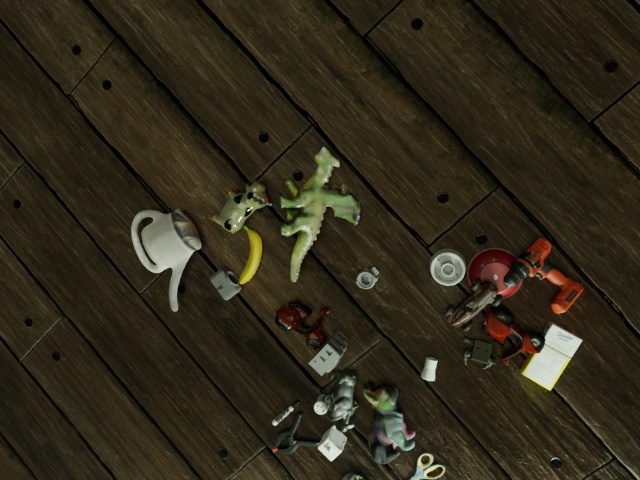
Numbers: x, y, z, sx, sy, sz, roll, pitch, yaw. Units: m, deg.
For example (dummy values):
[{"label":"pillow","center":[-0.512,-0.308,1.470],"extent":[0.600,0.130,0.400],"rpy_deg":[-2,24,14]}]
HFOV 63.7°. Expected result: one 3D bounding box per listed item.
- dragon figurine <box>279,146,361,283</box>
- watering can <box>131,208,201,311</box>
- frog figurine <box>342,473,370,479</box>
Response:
[{"label":"dragon figurine","center":[0.005,-0.080,1.586],"extent":[0.242,0.123,0.408],"rpy_deg":[-5,96,6]},{"label":"watering can","center":[-0.489,0.044,1.706],"extent":[0.223,0.104,0.348],"rpy_deg":[-29,88,13]},{"label":"frog figurine","center":[0.114,0.832,1.659],"extent":[0.137,0.126,0.155],"rpy_deg":[9,135,4]}]
